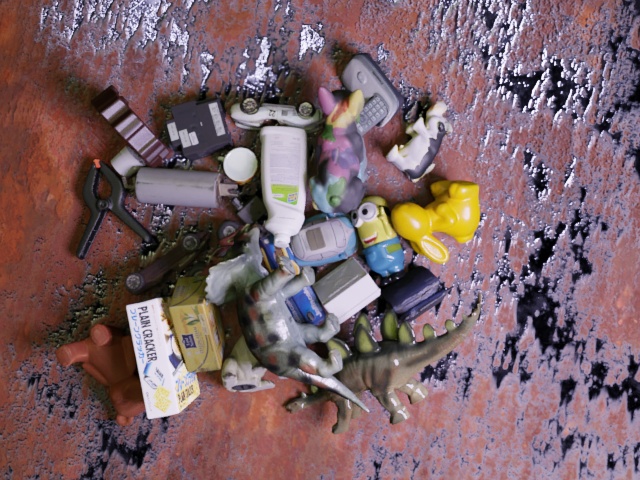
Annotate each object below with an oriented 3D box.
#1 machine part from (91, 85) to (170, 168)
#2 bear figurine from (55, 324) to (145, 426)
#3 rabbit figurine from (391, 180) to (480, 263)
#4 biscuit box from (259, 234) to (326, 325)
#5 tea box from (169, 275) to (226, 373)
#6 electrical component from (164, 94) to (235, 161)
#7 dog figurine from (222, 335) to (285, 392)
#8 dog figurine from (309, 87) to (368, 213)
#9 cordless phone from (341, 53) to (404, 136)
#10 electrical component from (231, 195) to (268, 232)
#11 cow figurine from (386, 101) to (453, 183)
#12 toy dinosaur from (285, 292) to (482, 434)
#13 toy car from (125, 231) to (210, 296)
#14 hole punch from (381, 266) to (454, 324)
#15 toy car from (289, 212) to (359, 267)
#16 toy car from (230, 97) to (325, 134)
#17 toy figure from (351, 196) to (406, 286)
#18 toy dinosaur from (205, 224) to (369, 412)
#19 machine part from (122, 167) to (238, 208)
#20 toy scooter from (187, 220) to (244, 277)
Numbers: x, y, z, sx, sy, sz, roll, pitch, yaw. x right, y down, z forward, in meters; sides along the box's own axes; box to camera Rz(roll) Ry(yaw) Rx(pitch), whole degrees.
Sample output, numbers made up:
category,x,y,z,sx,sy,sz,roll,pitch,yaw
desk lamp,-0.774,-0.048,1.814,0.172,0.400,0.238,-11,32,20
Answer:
category,x,y,z,sx,sy,sz,roll,pitch,yaw
machine part,-0.379,-0.227,1.085,0.056,0.179,0.179,-42,86,-5
bear figurine,-0.415,0.274,1.076,0.120,0.132,0.196,-29,80,4
rabbit figurine,0.222,-0.040,1.082,0.173,0.122,0.162,-9,109,-19
biscuit box,-0.067,0.087,1.071,0.063,0.059,0.202,-35,83,42
tea box,-0.237,0.165,1.053,0.068,0.098,0.169,-7,120,1
electrical component,-0.260,-0.234,1.139,0.134,0.058,0.115,-15,84,1
dog figurine,-0.140,0.201,1.102,0.172,0.121,0.191,-25,55,23
dog figurine,0.036,-0.184,1.041,0.109,0.219,0.191,6,43,11
cordless phone,0.071,-0.281,1.129,0.184,0.089,0.146,-39,86,18
electrical component,-0.140,-0.063,1.126,0.063,0.021,0.094,-44,111,-2
cow figurine,0.222,-0.205,1.116,0.098,0.068,0.167,42,92,-2
toy dinosaur,0.113,0.238,1.012,0.471,0.105,0.198,-27,93,26
toy car,-0.309,0.048,1.107,0.202,0.089,0.053,-34,85,-2
hole punch,0.186,0.108,1.077,0.142,0.115,0.092,-30,78,-1
toy car,-0.002,-0.003,1.094,0.162,0.103,0.109,-14,85,-1
toy car,-0.086,-0.257,1.127,0.202,0.073,0.056,6,83,2
toy figure,0.122,-0.002,1.098,0.082,0.089,0.180,-23,88,17
toy dinosaur,-0.077,0.158,0.970,0.192,0.131,0.404,-25,86,22
machine part,-0.291,-0.108,1.122,0.243,0.079,0.079,3,86,2
toy scooter,-0.184,0.060,1.110,0.135,0.075,0.184,32,84,1
